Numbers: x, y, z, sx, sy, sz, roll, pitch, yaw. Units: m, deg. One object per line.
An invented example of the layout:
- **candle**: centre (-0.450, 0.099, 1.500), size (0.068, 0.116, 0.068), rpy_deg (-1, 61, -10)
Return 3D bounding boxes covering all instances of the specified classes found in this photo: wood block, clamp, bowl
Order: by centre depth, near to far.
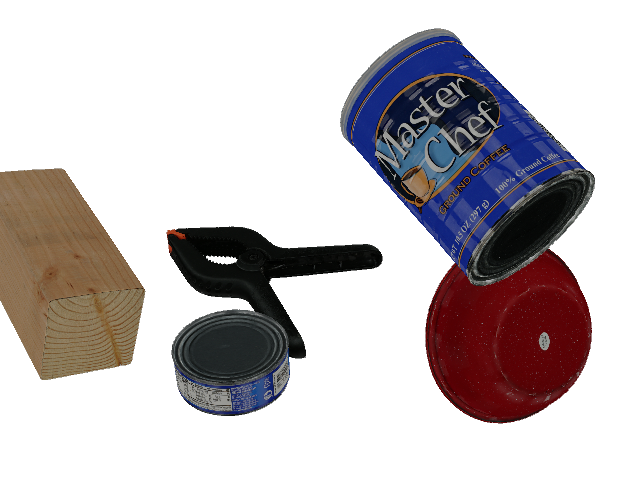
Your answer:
- **bowl**: centre (0.172, 0.080, 0.898), size (0.161, 0.162, 0.055), rpy_deg (0, 4, -22)
- **wood block**: centre (-0.251, 0.025, 1.003), size (0.090, 0.091, 0.206), rpy_deg (-7, 38, -33)
- **clamp**: centre (-0.064, 0.036, 1.029), size (0.210, 0.036, 0.164), rpy_deg (14, 39, 18)

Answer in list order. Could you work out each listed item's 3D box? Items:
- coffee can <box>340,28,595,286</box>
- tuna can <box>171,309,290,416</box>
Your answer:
- **coffee can**: centre (0.094, -0.055, 0.702), size (0.102, 0.140, 0.103), rpy_deg (-31, -26, -17)
- **tuna can**: centre (-0.065, 0.090, 0.786), size (0.086, 0.034, 0.086), rpy_deg (-2, 33, 1)
